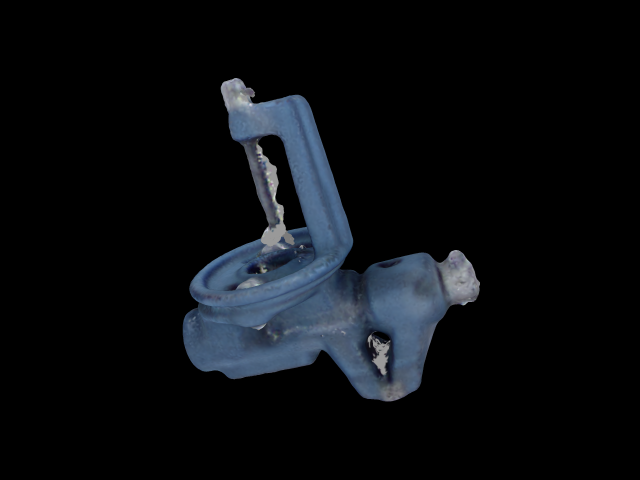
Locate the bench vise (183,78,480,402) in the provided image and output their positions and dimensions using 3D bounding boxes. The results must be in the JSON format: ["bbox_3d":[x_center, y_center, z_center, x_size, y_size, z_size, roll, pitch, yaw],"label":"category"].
[{"bbox_3d":[0.002,-0.002,0.411,0.207,0.220,0.121,-4,20,-10],"label":"bench vise"}]
